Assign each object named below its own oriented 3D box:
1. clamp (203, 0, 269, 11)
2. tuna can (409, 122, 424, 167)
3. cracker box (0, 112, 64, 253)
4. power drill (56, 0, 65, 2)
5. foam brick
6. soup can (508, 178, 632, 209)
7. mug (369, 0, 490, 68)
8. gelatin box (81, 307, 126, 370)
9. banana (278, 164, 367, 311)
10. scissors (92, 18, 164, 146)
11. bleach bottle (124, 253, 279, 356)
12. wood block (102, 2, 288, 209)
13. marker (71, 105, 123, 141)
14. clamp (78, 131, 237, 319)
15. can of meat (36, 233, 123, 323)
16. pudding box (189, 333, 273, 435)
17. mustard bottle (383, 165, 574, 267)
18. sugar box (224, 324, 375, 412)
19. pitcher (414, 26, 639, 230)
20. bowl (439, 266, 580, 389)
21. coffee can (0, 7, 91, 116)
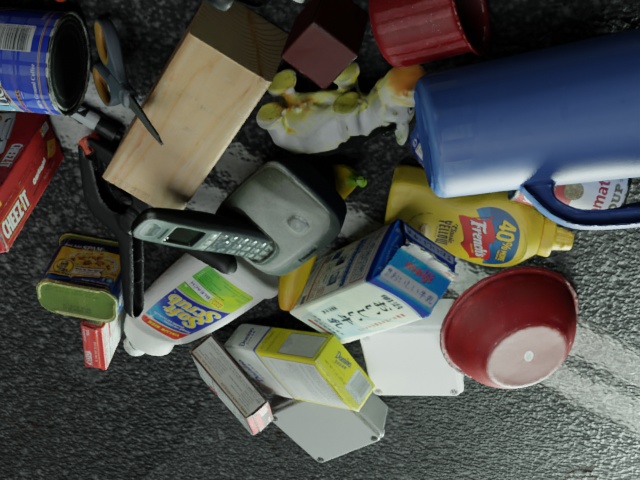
[{"bbox_3d":[-0.126,-0.247,0.963,0.171,0.120,0.039,30,103,15],"label":"clamp"},{"bbox_3d":[0.129,-0.094,1.018,0.086,0.086,0.034,22,133,-5],"label":"tuna can"},{"bbox_3d":[-0.403,-0.060,1.134,0.214,0.164,0.072,0,132,15],"label":"cracker box"},{"bbox_3d":[-0.314,-0.285,0.987,0.187,0.057,0.185,17,132,0],"label":"power drill"},{"bbox_3d":[0.005,-0.186,0.976,0.053,0.078,0.051,36,128,-16],"label":"foam brick"},{"bbox_3d":[0.241,-0.057,1.032,0.102,0.068,0.069,16,132,-1],"label":"soup can"},{"bbox_3d":[0.090,-0.208,0.930,0.082,0.093,0.117,-10,123,28],"label":"mug"},{"bbox_3d":[-0.258,0.099,1.281,0.030,0.089,0.073,11,132,6],"label":"gelatin box"},{"bbox_3d":[-0.006,-0.013,1.130,0.037,0.069,0.198,18,126,-13],"label":"banana"},{"bbox_3d":[-0.184,-0.155,1.006,0.016,0.202,0.096,-12,111,-24],"label":"scissors"},{"bbox_3d":[-0.150,0.076,1.253,0.102,0.068,0.251,39,130,-15],"label":"bleach bottle"},{"bbox_3d":[-0.124,-0.130,1.049,0.090,0.090,0.206,30,130,-13],"label":"wood block"},{"bbox_3d":[-0.262,-0.139,1.122,0.121,0.020,0.020,30,131,-8],"label":"marker"},{"bbox_3d":[-0.188,-0.024,1.151,0.165,0.036,0.210,-17,104,30],"label":"clamp"},{"bbox_3d":[-0.268,0.044,1.241,0.102,0.084,0.057,10,132,6],"label":"can of meat"},{"bbox_3d":[-0.105,0.175,1.285,0.113,0.039,0.090,45,165,18],"label":"pudding box"},{"bbox_3d":[0.163,-0.017,1.093,0.191,0.058,0.096,11,133,5],"label":"mustard bottle"},{"bbox_3d":[-0.027,0.146,1.246,0.177,0.048,0.093,5,139,51],"label":"sugar box"},{"bbox_3d":[0.210,-0.096,0.915,0.243,0.149,0.145,-9,126,2],"label":"pitcher"},{"bbox_3d":[0.214,0.108,1.152,0.162,0.055,0.162,-7,127,-10],"label":"bowl"},{"bbox_3d":[-0.310,-0.178,1.048,0.140,0.102,0.103,6,131,9],"label":"coffee can"}]
